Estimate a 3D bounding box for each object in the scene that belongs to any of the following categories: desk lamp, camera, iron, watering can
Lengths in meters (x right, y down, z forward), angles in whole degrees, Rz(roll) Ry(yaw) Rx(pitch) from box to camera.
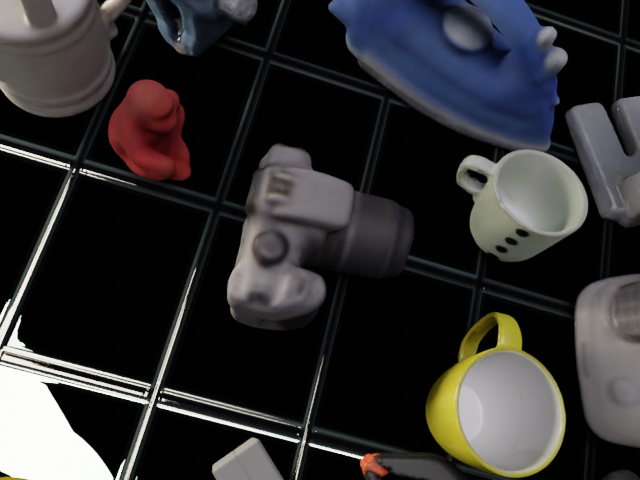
[{"bbox_3d":[0.337,-0.078,0.494,0.118,0.213,0.203,-11,75,-14],"label":"desk lamp"},{"bbox_3d":[0.004,0.002,0.463,0.137,0.100,0.143,12,71,-7],"label":"camera"},{"bbox_3d":[0.141,-0.191,0.529,0.258,0.141,0.119,37,70,2],"label":"iron"},{"bbox_3d":[-0.225,-0.177,0.425,0.101,0.194,0.173,39,70,3],"label":"watering can"}]

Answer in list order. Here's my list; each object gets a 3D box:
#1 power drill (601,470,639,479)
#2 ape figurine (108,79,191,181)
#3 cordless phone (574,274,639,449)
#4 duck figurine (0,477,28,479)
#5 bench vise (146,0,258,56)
[{"bbox_3d":[0.278,0.218,0.391,0.076,0.208,0.229,-30,80,-18],"label":"power drill"},{"bbox_3d":[-0.138,-0.096,0.471,0.076,0.092,0.078,24,70,-2],"label":"ape figurine"},{"bbox_3d":[0.289,0.088,0.447,0.094,0.185,0.147,5,72,-9],"label":"cordless phone"},{"bbox_3d":[-0.221,0.197,0.365,0.105,0.086,0.077,-11,75,-14],"label":"duck figurine"},{"bbox_3d":[-0.132,-0.272,0.460,0.207,0.219,0.121,21,70,-4],"label":"bench vise"}]
